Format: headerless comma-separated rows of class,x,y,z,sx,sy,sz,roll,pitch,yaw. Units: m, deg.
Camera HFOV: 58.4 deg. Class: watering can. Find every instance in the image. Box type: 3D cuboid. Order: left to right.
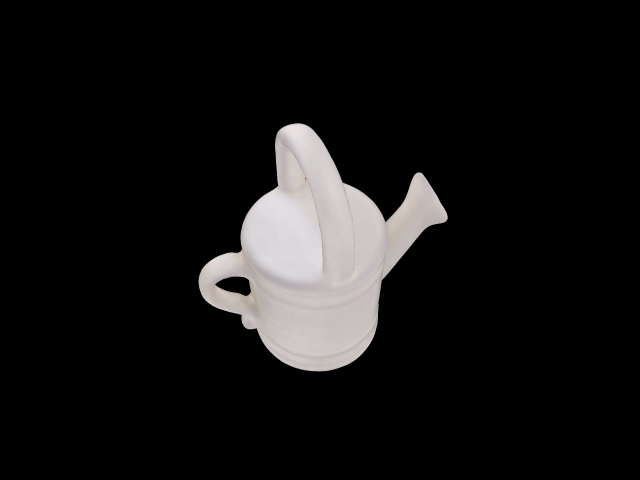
watering can,0.003,0.000,0.401,0.173,0.194,0.100,-36,59,-25
